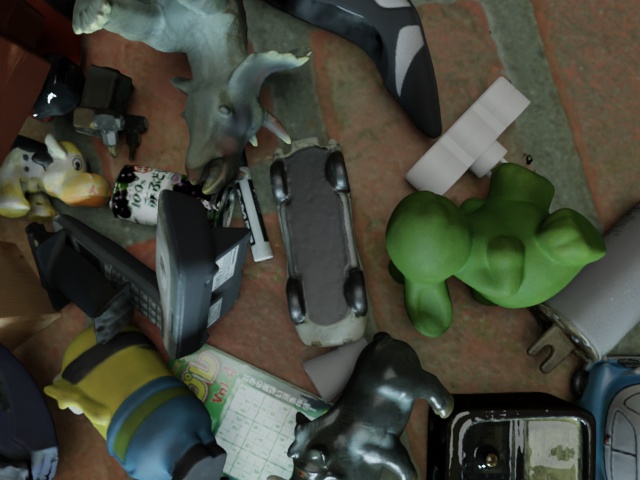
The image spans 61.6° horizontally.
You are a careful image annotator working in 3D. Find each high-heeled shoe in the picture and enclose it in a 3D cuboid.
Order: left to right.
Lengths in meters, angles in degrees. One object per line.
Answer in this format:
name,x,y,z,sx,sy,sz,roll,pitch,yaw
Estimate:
high-heeled shoe,0.018,-0.196,0.524,0.145,0.086,0.248,-21,87,8

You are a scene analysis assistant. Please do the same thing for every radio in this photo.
radio,0.164,0.255,0.479,0.131,0.073,0.229,4,84,-1

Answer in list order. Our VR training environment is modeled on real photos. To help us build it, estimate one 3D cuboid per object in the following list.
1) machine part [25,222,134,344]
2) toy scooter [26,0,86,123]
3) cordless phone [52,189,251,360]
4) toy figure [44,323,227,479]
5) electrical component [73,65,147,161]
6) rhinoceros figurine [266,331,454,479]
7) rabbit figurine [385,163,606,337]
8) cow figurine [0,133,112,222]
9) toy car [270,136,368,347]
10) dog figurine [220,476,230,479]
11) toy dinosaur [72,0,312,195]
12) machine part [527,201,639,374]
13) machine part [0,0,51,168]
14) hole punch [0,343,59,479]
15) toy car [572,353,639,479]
machine part,-0.214,0.039,0.472,0.139,0.039,0.084,25,124,34
toy scooter,-0.283,-0.186,0.512,0.135,0.075,0.184,-15,71,24
cordless phone,-0.161,0.006,0.470,0.184,0.146,0.089,30,48,10
toy figure,-0.151,0.141,0.461,0.180,0.082,0.089,28,62,29
electrical component,-0.191,-0.117,0.499,0.045,0.102,0.078,17,93,-6
rhinoceros figurine,0.030,0.173,0.462,0.112,0.073,0.190,33,90,-31
rabbit figurine,0.121,0.003,0.471,0.170,0.159,0.121,9,46,-29
cow figurine,-0.281,-0.066,0.506,0.167,0.068,0.098,-5,80,-1
toy car,-0.001,-0.002,0.507,0.074,0.056,0.201,-9,78,4
dog figurine,-0.122,0.312,0.451,0.191,0.109,0.219,39,57,-36
toy dinosaur,-0.139,-0.245,0.496,0.131,0.192,0.405,-35,69,26
machine part,0.286,0.030,0.504,0.243,0.079,0.079,-42,87,-4
machine part,-0.336,-0.136,0.434,0.201,0.087,0.201,31,95,22
hole punch,-0.269,0.162,0.453,0.116,0.142,0.092,34,40,-4
toy car,0.290,0.185,0.477,0.109,0.103,0.161,3,86,-2
